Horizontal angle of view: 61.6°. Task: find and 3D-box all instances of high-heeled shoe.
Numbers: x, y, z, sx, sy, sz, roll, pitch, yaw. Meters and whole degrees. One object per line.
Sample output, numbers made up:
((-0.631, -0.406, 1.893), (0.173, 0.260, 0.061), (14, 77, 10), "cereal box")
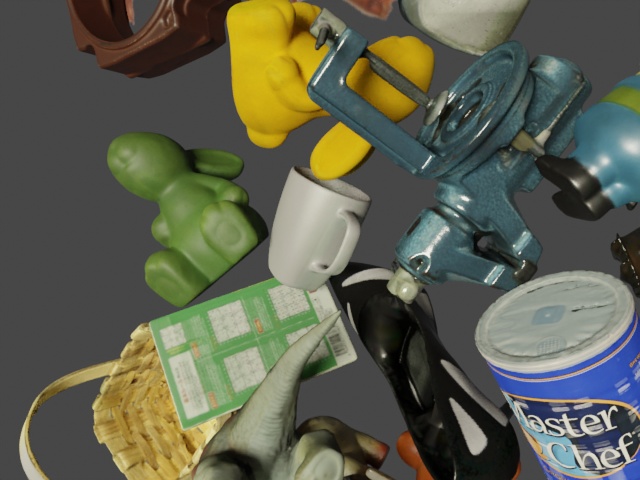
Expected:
((0.058, 0.099, 0.447), (0.249, 0.145, 0.086), (36, 115, 31), "high-heeled shoe")

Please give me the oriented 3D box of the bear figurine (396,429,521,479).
((0.133, 0.264, 0.465), (0.120, 0.132, 0.196), (-11, 72, 31), "bear figurine")

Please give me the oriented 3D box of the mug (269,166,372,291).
((-0.001, -0.002, 0.509), (0.110, 0.081, 0.107), (44, 118, 48), "mug")

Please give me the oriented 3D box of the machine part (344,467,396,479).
((0.016, 0.290, 0.467), (0.079, 0.079, 0.243), (33, 114, 24), "machine part")

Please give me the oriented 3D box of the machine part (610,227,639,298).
((0.269, -0.012, 0.366), (0.139, 0.039, 0.084), (-35, 76, 15), "machine part")

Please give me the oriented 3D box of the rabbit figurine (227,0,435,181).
((0.013, -0.135, 0.479), (0.173, 0.122, 0.162), (3, 99, 12), "rabbit figurine")

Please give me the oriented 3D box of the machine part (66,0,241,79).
((-0.196, -0.299, 0.600), (0.202, 0.087, 0.201), (-10, 90, 31), "machine part")

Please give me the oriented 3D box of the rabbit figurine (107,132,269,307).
((-0.131, -0.047, 0.550), (0.121, 0.159, 0.170), (-38, 94, 27), "rabbit figurine")

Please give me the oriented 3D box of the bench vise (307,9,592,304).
((0.080, -0.072, 0.411), (0.240, 0.129, 0.223), (34, 109, -15), "bench vise")

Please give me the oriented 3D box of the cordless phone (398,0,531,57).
((0.165, -0.198, 0.395), (0.184, 0.088, 0.146), (30, 110, 20), "cordless phone")

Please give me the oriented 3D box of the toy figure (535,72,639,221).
((0.234, -0.081, 0.344), (0.180, 0.082, 0.089), (-41, 51, 5), "toy figure")

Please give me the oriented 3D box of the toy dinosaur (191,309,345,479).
((-0.078, 0.238, 0.475), (0.404, 0.131, 0.192), (-63, 19, -4), "toy dinosaur")

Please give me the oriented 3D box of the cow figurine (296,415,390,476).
((-0.022, 0.267, 0.561), (0.127, 0.085, 0.194), (29, 112, 19), "cow figurine")
